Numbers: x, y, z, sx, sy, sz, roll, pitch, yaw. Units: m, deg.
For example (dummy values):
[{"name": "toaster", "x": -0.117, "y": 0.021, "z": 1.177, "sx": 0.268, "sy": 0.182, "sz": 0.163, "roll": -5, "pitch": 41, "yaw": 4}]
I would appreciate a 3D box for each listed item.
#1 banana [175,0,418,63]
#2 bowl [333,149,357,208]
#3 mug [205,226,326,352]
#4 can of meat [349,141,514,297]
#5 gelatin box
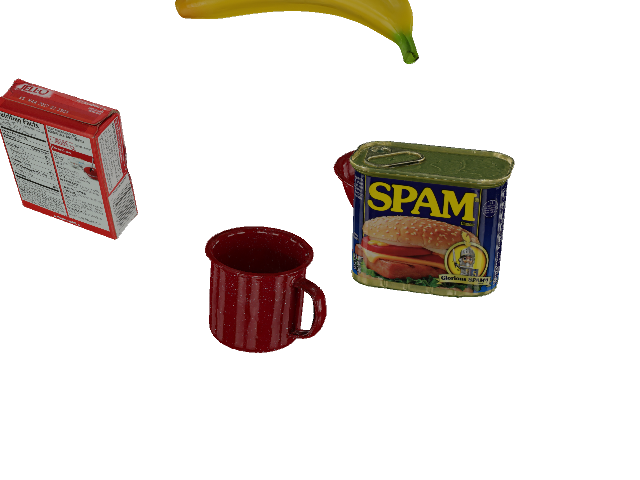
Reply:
[{"name": "banana", "x": -0.011, "y": -0.183, "z": 0.810, "sx": 0.198, "sy": 0.069, "sz": 0.037, "roll": 13, "pitch": -39, "yaw": 17}, {"name": "bowl", "x": 0.092, "y": -0.044, "z": 1.080, "sx": 0.162, "sy": 0.055, "sz": 0.162, "roll": 4, "pitch": 24, "yaw": -2}, {"name": "mug", "x": -0.045, "y": 0.047, "z": 0.922, "sx": 0.117, "sy": 0.081, "sz": 0.093, "roll": 19, "pitch": 30, "yaw": 27}, {"name": "can of meat", "x": 0.070, "y": -0.013, "z": 0.691, "sx": 0.102, "sy": 0.084, "sz": 0.057, "roll": 7, "pitch": 24, "yaw": 14}, {"name": "gelatin box", "x": -0.155, "y": -0.050, "z": 0.656, "sx": 0.073, "sy": 0.089, "sz": 0.030, "roll": 18, "pitch": 49, "yaw": 18}]
